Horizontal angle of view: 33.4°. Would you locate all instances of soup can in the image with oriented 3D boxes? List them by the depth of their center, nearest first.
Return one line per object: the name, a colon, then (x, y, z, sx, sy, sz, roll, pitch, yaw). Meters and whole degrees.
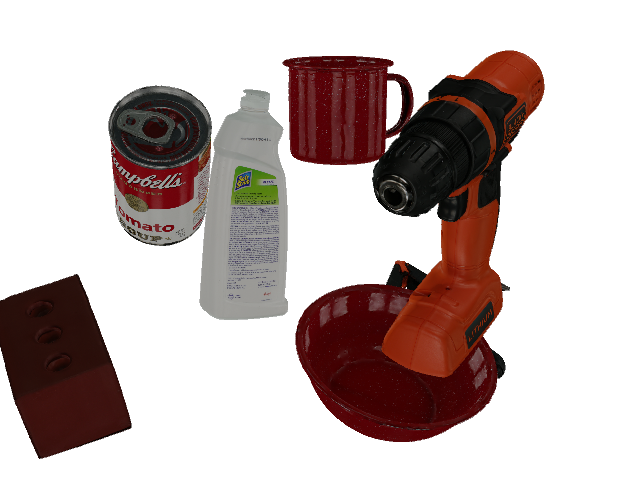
soup can: (-0.112, -0.050, 0.746, 0.068, 0.068, 0.102, 0, -31, -8)

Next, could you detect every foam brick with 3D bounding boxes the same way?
foam brick: (-0.141, 0.068, 0.578, 0.053, 0.051, 0.078, -19, 43, -15)

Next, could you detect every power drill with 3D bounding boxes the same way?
power drill: (0.081, -0.009, 0.667, 0.057, 0.188, 0.184, 22, 38, 24)

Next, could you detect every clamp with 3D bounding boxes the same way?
clamp: (0.119, 0.089, 1.112, 0.120, 0.171, 0.039, 2, -44, -12)

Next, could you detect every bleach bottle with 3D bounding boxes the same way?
bleach bottle: (-0.076, -0.040, 1.183, 0.102, 0.251, 0.068, -3, 19, -30)

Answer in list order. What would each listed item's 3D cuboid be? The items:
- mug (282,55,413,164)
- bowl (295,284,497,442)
mug: (0.025, -0.111, 0.903, 0.117, 0.081, 0.093, -7, 17, -25)
bowl: (0.055, 0.107, 0.846, 0.162, 0.055, 0.162, 8, 36, -6)
